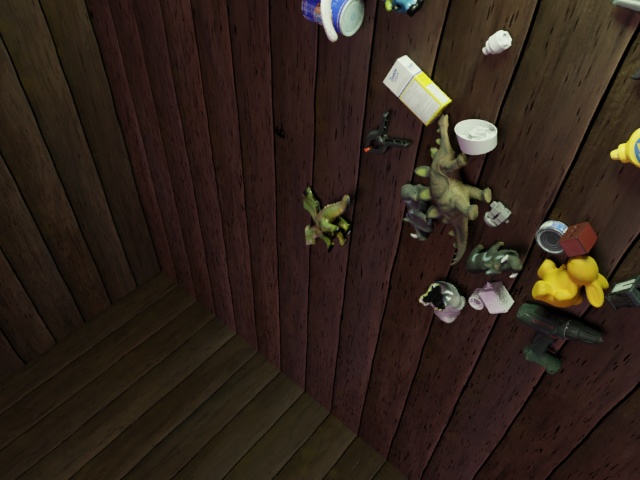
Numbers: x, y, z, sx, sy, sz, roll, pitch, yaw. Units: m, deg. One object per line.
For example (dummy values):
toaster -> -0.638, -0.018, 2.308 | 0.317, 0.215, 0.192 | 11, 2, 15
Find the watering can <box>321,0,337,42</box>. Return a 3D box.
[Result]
watering can -> -0.011, -0.673, 1.288 | 0.347, 0.226, 0.103 | 50, 165, -1

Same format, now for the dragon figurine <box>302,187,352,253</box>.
dragon figurine -> 0.006, -0.097, 1.930 | 0.246, 0.123, 0.400 | 45, 146, 25

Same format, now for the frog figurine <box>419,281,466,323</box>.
frog figurine -> 0.428, 0.211, 1.730 | 0.158, 0.125, 0.136 | 29, 153, -37
